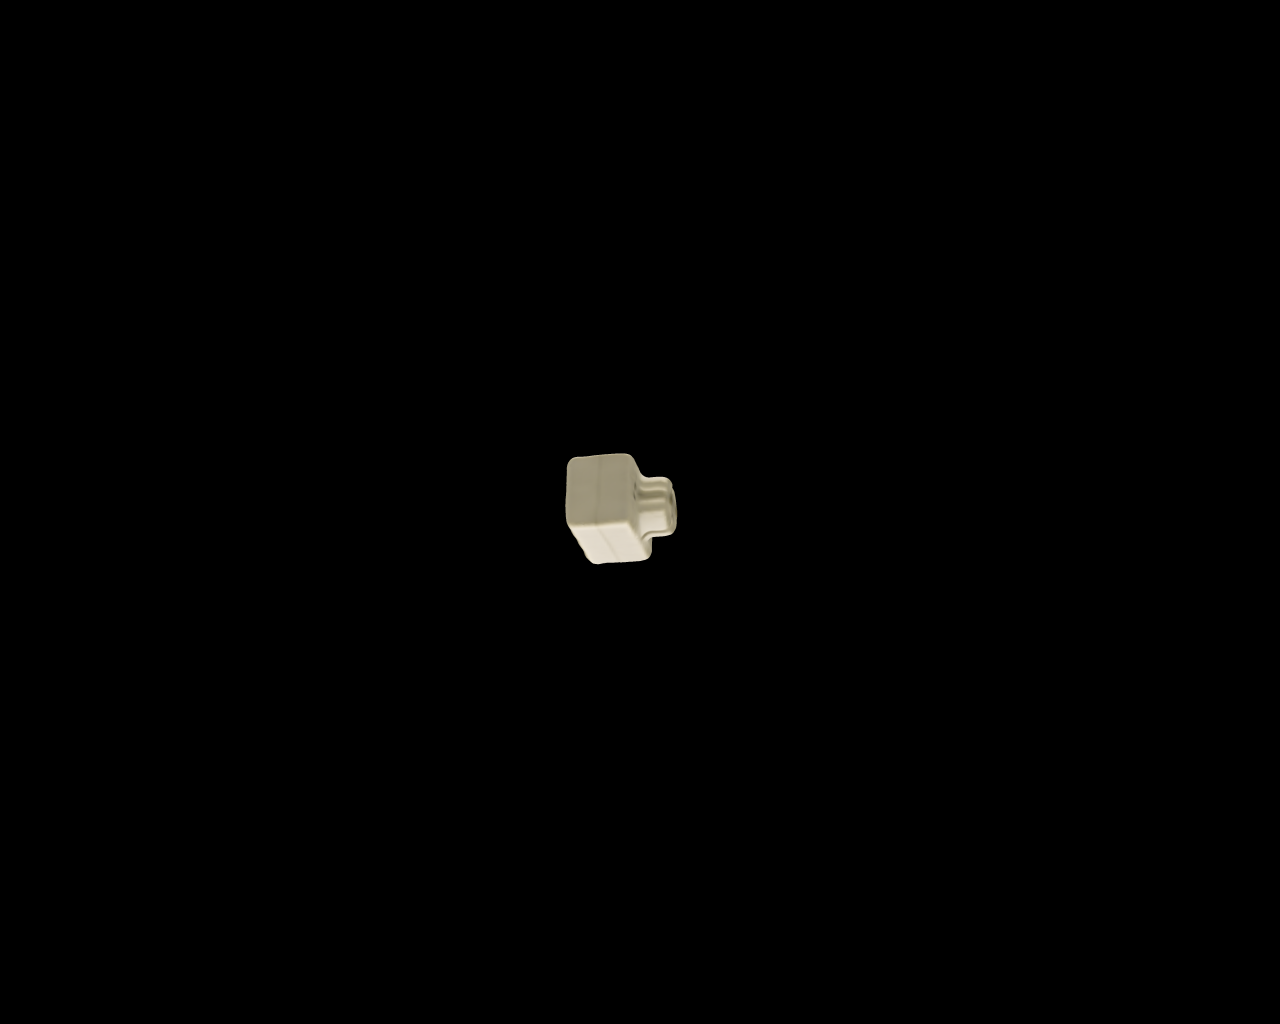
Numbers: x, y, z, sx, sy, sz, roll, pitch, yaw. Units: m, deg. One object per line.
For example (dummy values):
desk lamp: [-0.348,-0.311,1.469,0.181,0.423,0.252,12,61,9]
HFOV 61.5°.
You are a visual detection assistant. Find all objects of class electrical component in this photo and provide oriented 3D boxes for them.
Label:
electrical component: [0.001,-0.003,0.650,0.077,0.047,0.065,-5,-24,10]
